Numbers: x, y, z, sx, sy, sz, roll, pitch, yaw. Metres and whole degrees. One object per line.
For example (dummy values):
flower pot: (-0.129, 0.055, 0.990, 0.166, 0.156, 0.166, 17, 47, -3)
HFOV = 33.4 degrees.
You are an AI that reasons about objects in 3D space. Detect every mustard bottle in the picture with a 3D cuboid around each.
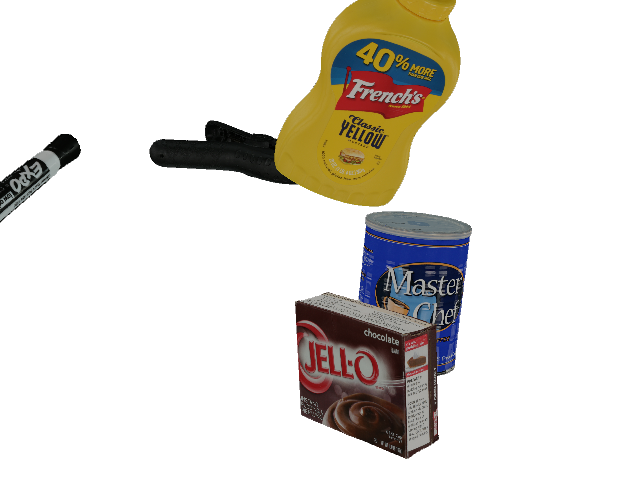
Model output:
mustard bottle: (0.043, -0.114, 0.748, 0.096, 0.192, 0.058, 19, 37, -12)

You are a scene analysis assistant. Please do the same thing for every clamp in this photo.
clamp: (-0.067, -0.076, 0.975, 0.172, 0.039, 0.120, 13, 26, 28)

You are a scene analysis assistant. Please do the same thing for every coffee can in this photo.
coffee can: (0.088, 0.050, 1.038, 0.103, 0.140, 0.103, 5, 11, -1)

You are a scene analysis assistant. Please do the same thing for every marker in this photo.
marker: (-0.183, -0.035, 0.655, 0.020, 0.020, 0.121, 0, 30, 22)

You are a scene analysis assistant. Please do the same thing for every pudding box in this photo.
pudding box: (0.031, 0.092, 0.754, 0.039, 0.090, 0.114, -17, 20, -41)
